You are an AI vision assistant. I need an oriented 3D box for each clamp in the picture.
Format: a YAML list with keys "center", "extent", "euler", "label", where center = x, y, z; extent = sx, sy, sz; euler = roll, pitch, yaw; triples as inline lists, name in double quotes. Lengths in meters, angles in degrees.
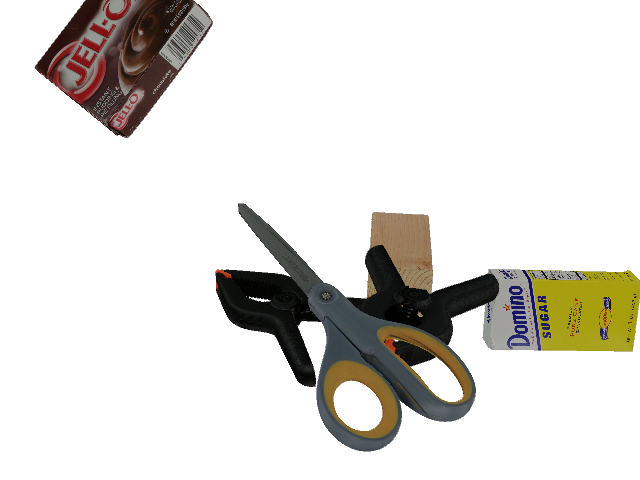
- center: [-0.038, 0.081, 1.134]
  extent: [0.210, 0.036, 0.164]
  euler: [18, 33, 27]
  label: "clamp"
- center: [0.068, 0.053, 0.890]
  extent: [0.120, 0.039, 0.171]
  euler: [14, 26, 24]
  label: "clamp"

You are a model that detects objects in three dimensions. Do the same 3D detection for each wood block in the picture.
- center: [0.117, 0.038, 1.586]
  extent: [0.091, 0.090, 0.206]
  euler: [4, 24, 2]
  label: "wood block"

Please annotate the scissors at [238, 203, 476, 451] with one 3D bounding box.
- center: [-0.004, 0.050, 0.621]
  extent: [0.202, 0.016, 0.096]
  euler: [33, 52, 25]
  label: "scissors"

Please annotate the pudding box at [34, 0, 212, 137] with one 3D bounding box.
- center: [-0.148, -0.147, 0.804]
  extent: [0.090, 0.113, 0.039]
  euler: [37, -2, 27]
  label: "pudding box"

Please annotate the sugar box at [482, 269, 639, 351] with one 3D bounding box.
- center: [0.287, 0.084, 1.276]
  extent: [0.176, 0.093, 0.048]
  euler: [0, 18, -5]
  label: "sugar box"
